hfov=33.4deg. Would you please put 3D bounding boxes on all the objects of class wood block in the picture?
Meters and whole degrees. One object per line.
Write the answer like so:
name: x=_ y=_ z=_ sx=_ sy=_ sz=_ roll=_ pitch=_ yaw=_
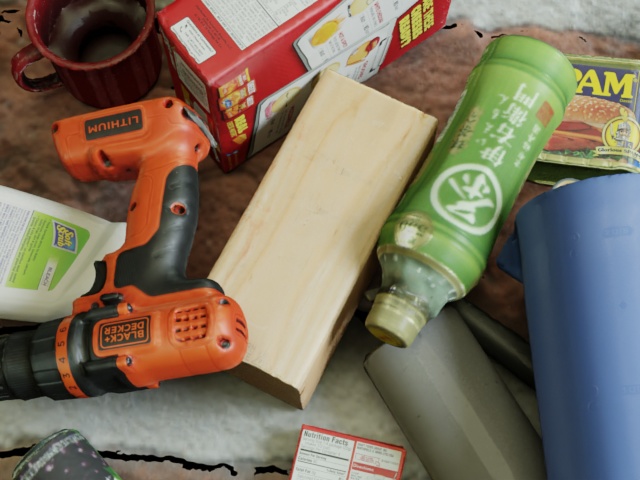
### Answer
wood block: x=-0.004 y=0.001 z=0.738 sx=0.090 sy=0.091 sz=0.206 roll=26 pitch=74 yaw=9

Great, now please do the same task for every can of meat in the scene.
can of meat: x=0.190 y=-0.085 z=0.777 sx=0.102 sy=0.057 sz=0.084 roll=8 pitch=75 yaw=14

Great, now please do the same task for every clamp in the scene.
clamp: x=0.181 y=0.107 z=0.729 sx=0.164 sy=0.036 sz=0.210 roll=-9 pitch=69 yaw=-1

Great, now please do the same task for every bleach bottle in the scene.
bleach bottle: x=-0.215 y=0.018 z=0.752 sx=0.251 sy=0.068 sz=0.102 roll=16 pitch=77 yaw=3

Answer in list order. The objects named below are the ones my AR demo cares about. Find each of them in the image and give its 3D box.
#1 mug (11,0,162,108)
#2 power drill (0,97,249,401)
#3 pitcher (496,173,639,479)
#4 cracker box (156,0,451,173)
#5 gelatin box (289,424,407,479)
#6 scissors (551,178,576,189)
mug: x=-0.173 y=-0.144 z=0.792 sx=0.117 sy=0.081 sz=0.093 roll=-31 pitch=74 yaw=-9
power drill: x=-0.136 y=0.009 z=0.683 sx=0.184 sy=0.057 sz=0.187 roll=-10 pitch=65 yaw=13
pitcher: x=0.198 y=0.089 z=0.625 sx=0.145 sy=0.149 sz=0.243 roll=5 pitch=69 yaw=-14
cracker box: x=-0.005 y=-0.156 z=0.751 sx=0.213 sy=0.164 sz=0.072 roll=-36 pitch=77 yaw=-10
gelatin box: x=0.014 y=0.175 z=0.713 sx=0.073 sy=0.030 sz=0.089 roll=12 pitch=71 yaw=6
scissors: x=0.210 y=0.045 z=0.726 sx=0.096 sy=0.016 sz=0.202 roll=-12 pitch=66 yaw=-3
